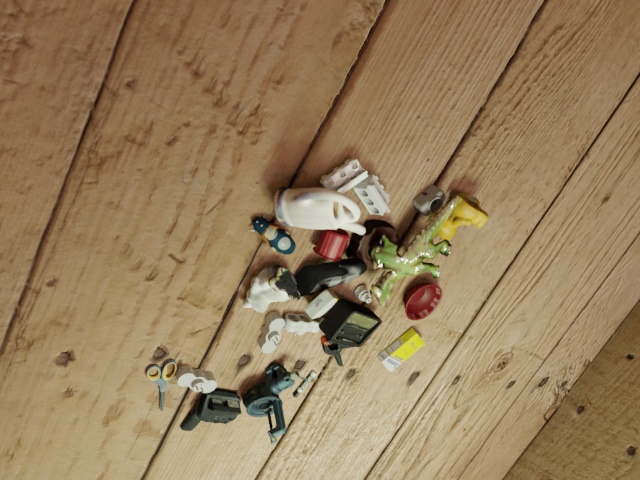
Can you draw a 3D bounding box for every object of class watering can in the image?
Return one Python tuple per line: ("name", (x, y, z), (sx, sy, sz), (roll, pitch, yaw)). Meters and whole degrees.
("watering can", (0.004, -0.071, 1.401), (0.343, 0.224, 0.105), (48, 48, -68))

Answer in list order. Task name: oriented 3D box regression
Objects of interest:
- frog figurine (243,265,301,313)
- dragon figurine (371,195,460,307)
("frog figurine", (-0.151, 0.147, 1.518), (0.157, 0.125, 0.136), (-27, 151, 37))
("dragon figurine", (0.273, 0.031, 1.609), (0.243, 0.124, 0.403), (2, 117, -33))
